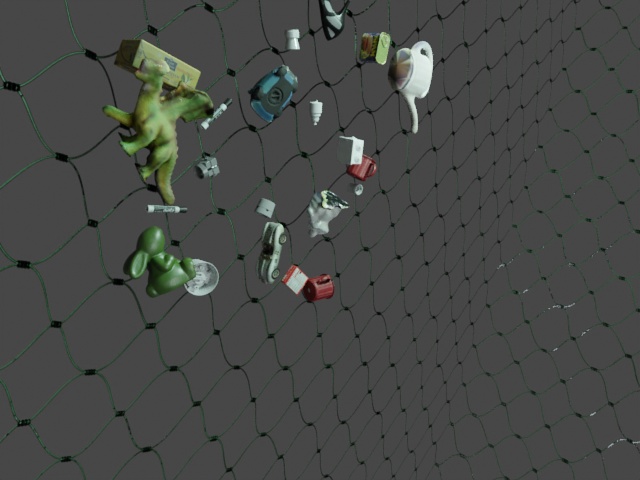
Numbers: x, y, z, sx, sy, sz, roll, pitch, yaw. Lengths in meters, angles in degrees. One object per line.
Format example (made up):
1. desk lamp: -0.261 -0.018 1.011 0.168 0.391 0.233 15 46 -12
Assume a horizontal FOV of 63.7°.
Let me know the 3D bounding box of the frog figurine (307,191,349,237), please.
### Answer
1. frog figurine: 0.005 -0.090 1.797 0.139 0.124 0.156 -25 -22 -50

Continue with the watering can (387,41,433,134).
1. watering can: 0.351 -0.591 1.975 0.104 0.345 0.224 18 12 42

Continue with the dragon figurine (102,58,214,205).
1. dragon figurine: -0.360 -0.268 1.253 0.244 0.124 0.401 -34 -33 -9
